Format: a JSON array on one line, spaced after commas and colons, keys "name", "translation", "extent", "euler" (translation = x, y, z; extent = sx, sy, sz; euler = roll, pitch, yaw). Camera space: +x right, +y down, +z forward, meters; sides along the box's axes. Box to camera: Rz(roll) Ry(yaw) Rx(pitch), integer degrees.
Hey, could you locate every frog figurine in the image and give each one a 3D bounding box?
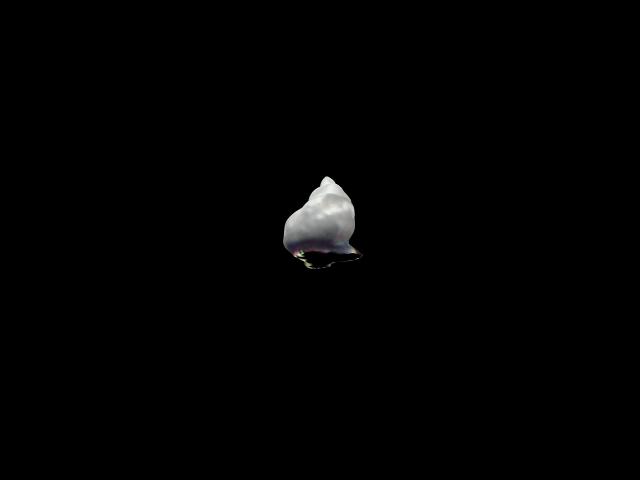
[{"name": "frog figurine", "translation": [0.003, -0.043, 0.850], "extent": [0.122, 0.162, 0.135], "euler": [12, -26, -25]}]
